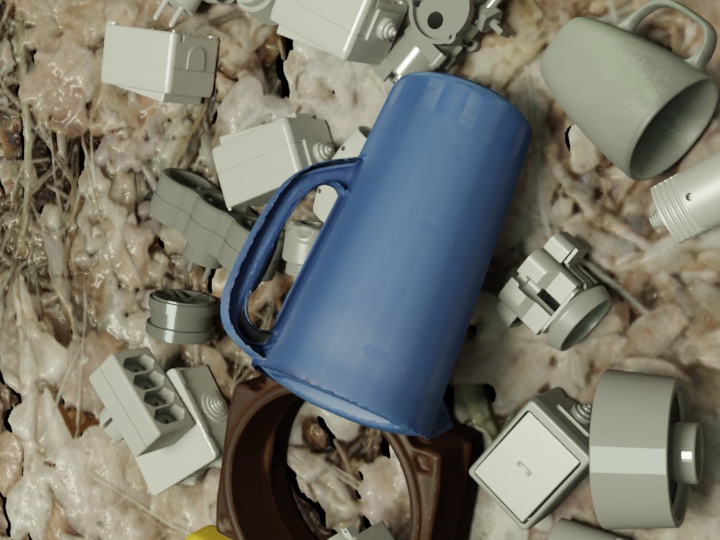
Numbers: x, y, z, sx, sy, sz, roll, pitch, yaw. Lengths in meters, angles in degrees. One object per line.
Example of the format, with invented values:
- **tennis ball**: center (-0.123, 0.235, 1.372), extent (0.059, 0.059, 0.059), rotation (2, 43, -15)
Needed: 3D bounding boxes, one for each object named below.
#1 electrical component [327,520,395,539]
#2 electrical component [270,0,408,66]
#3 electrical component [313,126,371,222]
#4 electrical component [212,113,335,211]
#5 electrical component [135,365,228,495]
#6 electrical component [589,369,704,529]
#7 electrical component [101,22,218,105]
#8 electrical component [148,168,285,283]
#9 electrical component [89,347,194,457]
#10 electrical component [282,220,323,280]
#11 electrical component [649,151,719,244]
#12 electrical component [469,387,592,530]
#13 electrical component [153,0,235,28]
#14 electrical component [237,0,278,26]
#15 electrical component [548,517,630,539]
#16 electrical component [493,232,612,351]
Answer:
- **electrical component**: center (-0.014, 0.227, 0.789), extent (0.089, 0.050, 0.055), rotation (-41, 75, 27)
- **electrical component**: center (-0.013, -0.195, 0.840), extent (0.096, 0.062, 0.061), rotation (34, 111, 24)
- **electrical component**: center (0.012, -0.060, 0.849), extent (0.079, 0.043, 0.077), rotation (40, 113, 22)
- **electrical component**: center (-0.064, -0.092, 0.882), extent (0.096, 0.062, 0.061), rotation (-19, 85, 31)
- **electrical component**: center (-0.162, 0.142, 0.972), extent (0.100, 0.048, 0.099), rotation (-34, 77, 29)
- **electrical component**: center (0.196, 0.121, 0.720), extent (0.060, 0.108, 0.108), rotation (-1, 94, 26)
- **electrical component**: center (-0.181, -0.181, 0.945), extent (0.096, 0.062, 0.061), rotation (14, 102, 30)
- **electrical component**: center (-0.130, -0.025, 0.934), extent (0.138, 0.052, 0.073), rotation (33, 111, 25)
- **electrical component**: center (-0.201, 0.124, 0.935), extent (0.076, 0.047, 0.083), rotation (-42, 73, 28)
- **electrical component**: center (-0.043, -0.008, 0.888), extent (0.043, 0.043, 0.062), rotation (16, 104, 29)
- **electrical component**: center (0.231, -0.050, 0.717), extent (0.081, 0.043, 0.043), rotation (-31, 79, 30)
- **electrical component**: center (0.135, 0.133, 0.783), extent (0.061, 0.061, 0.096), rotation (45, 115, 20)
- **electrical component**: center (-0.149, -0.245, 0.921), extent (0.077, 0.044, 0.079), rotation (29, 86, 26)
- **electrical component**: center (-0.084, -0.229, 0.875), extent (0.040, 0.078, 0.040), rotation (-6, 78, 27)
- **electrical component**: center (0.179, 0.212, 0.774), extent (0.081, 0.043, 0.043), rotation (13, 102, 30)
- **electrical component**: center (0.142, 0.020, 0.770), extent (0.057, 0.058, 0.078), rotation (46, 115, 22)
